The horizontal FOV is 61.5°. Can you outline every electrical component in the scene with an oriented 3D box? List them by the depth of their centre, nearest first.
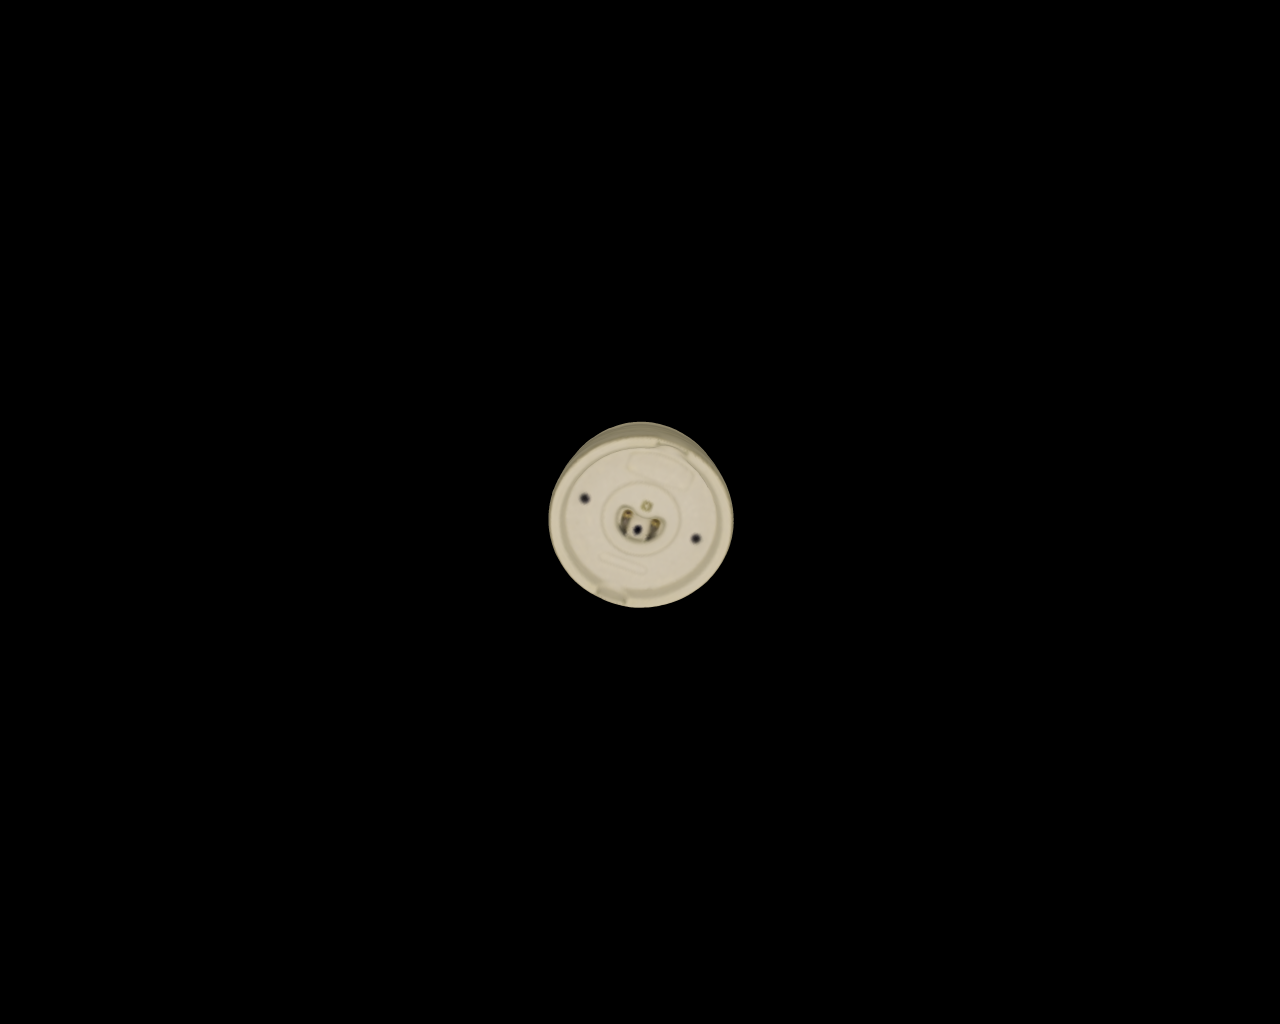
[{"bbox_3d":[0.001,-0.003,0.650,0.108,0.108,0.060,0,20,0],"label":"electrical component"}]
